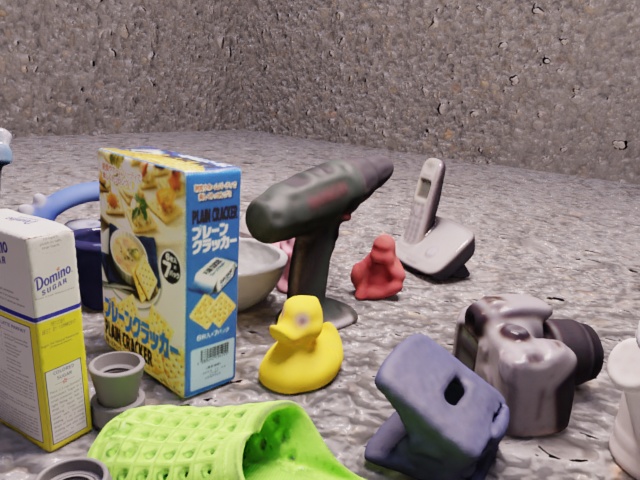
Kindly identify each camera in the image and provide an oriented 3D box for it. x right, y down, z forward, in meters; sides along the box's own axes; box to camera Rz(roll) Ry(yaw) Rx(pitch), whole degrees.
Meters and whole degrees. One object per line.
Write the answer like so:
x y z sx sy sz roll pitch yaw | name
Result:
0.217 0.111 0.570 0.137 0.101 0.143 1 16 -11 | camera

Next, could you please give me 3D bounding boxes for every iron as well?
-0.340 -0.016 0.807 0.118 0.141 0.259 14 18 33 | iron

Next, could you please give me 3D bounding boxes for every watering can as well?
0.300 0.101 0.453 0.100 0.194 0.173 17 20 39 | watering can

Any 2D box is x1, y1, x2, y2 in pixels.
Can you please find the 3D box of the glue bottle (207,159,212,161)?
-0.168 -0.035 0.863 0.037 0.173 0.078 2 15 -7 | glue bottle

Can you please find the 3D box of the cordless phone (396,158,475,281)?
0.193 -0.036 0.942 0.094 0.185 0.147 -4 17 -27 | cordless phone

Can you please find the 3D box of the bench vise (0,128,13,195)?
-0.354 -0.003 0.608 0.122 0.220 0.207 0 16 -16 | bench vise

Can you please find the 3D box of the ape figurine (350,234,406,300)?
0.087 0.037 0.823 0.077 0.092 0.076 13 17 28 | ape figurine

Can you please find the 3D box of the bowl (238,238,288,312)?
-0.126 0.051 0.746 0.167 0.075 0.167 4 15 -1 | bowl

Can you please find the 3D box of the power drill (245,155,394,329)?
0.006 0.003 0.705 0.075 0.208 0.230 17 20 39 | power drill

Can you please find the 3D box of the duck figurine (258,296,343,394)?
-0.016 0.097 0.585 0.077 0.086 0.105 15 19 35 | duck figurine

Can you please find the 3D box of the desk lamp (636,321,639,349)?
0.249 0.124 0.316 0.202 0.213 0.118 8 16 15 | desk lamp

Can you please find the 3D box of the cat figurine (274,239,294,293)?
-0.041 0.010 0.837 0.067 0.118 0.127 -10 21 -42 | cat figurine

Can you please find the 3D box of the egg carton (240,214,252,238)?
-0.068 -0.019 1.027 0.150 0.069 0.107 8 16 14 | egg carton

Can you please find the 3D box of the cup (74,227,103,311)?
-0.257 0.039 0.715 0.117 0.095 0.092 6 15 7 | cup

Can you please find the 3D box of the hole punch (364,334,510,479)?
0.100 0.136 0.466 0.100 0.091 0.109 12 17 26 | hole punch
